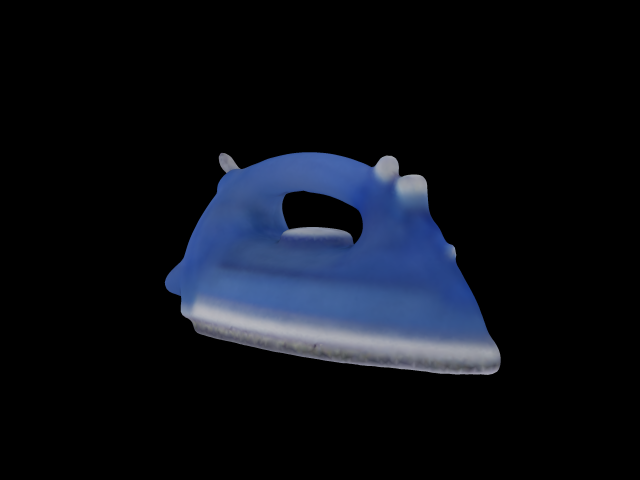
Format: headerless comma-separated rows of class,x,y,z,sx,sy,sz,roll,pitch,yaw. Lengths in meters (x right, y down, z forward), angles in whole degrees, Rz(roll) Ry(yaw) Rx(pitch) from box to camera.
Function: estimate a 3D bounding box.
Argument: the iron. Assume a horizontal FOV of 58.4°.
iron,0.004,0.001,0.400,0.257,0.141,0.119,2,3,41
